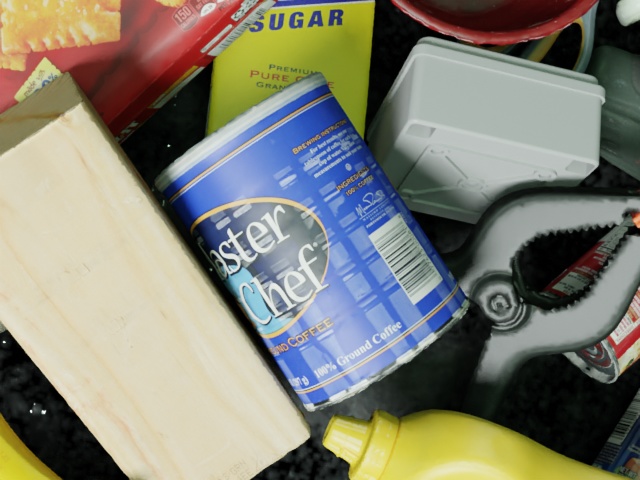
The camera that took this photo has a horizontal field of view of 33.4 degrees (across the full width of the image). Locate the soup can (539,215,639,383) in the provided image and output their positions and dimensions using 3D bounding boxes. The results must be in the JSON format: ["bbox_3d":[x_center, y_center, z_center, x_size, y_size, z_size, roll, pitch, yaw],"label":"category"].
[{"bbox_3d":[0.187,0.027,0.638,0.102,0.068,0.068,-39,91,-12],"label":"soup can"}]

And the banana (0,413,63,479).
[{"bbox_3d":[-0.169,0.073,0.525,0.069,0.037,0.198,-34,80,-10],"label":"banana"}]

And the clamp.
[{"bbox_3d":[0.093,0.026,0.594,0.210,0.036,0.164,-41,88,24],"label":"clamp"}]

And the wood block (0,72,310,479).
[{"bbox_3d":[-0.101,0.031,0.537,0.090,0.091,0.206,-34,114,-5],"label":"wood block"}]

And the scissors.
[{"bbox_3d":[0.153,-0.170,0.640,0.096,0.016,0.202,30,95,32],"label":"scissors"}]

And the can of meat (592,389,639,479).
[{"bbox_3d":[0.220,0.139,0.637,0.102,0.057,0.084,35,82,-3],"label":"can of meat"}]

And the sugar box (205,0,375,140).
[{"bbox_3d":[-0.018,-0.100,0.630,0.093,0.048,0.176,5,84,-8],"label":"sugar box"}]

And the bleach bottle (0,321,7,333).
[{"bbox_3d":[-0.254,0.010,0.572,0.250,0.068,0.102,-5,84,-12],"label":"bleach bottle"}]

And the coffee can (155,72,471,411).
[{"bbox_3d":[-0.004,0.001,0.546,0.102,0.103,0.140,-34,92,-12],"label":"coffee can"}]

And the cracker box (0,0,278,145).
[{"bbox_3d":[-0.150,-0.162,0.577,0.164,0.072,0.213,-40,91,10],"label":"cracker box"}]

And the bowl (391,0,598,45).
[{"bbox_3d":[0.087,-0.179,0.602,0.162,0.055,0.162,1,80,-8],"label":"bowl"}]

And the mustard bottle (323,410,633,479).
[{"bbox_3d":[0.092,0.139,0.576,0.191,0.096,0.058,23,51,-3],"label":"mustard bottle"}]
